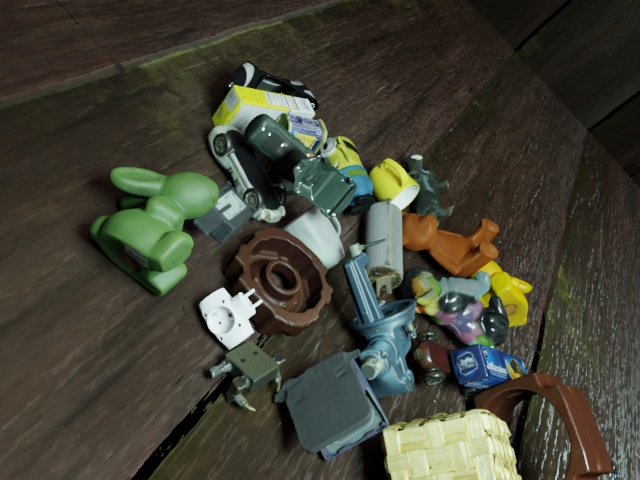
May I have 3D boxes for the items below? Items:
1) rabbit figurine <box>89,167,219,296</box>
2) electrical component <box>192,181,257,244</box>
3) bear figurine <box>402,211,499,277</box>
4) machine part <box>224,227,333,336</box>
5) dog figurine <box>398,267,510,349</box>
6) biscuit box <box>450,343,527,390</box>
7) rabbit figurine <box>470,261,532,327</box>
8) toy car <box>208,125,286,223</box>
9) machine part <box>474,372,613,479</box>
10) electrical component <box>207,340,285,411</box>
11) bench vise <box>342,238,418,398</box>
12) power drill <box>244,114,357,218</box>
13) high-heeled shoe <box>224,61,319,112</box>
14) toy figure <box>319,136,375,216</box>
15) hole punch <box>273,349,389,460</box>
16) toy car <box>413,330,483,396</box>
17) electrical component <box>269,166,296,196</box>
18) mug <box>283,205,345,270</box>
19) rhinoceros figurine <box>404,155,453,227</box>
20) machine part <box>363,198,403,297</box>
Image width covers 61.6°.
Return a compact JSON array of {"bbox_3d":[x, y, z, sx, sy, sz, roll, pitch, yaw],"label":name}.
[{"bbox_3d":[-0.220,-0.032,0.749,0.159,0.121,0.170,29,55,10],"label":"rabbit figurine"},{"bbox_3d":[-0.161,-0.036,0.852,0.075,0.048,0.119,44,41,-6],"label":"electrical component"},{"bbox_3d":[0.254,-0.010,1.119,0.196,0.132,0.120,33,41,-4],"label":"bear figurine"},{"bbox_3d":[-0.065,0.066,0.851,0.179,0.056,0.179,23,45,-26],"label":"machine part"},{"bbox_3d":[0.244,0.138,1.031,0.219,0.108,0.191,-3,64,-38],"label":"dog figurine"},{"bbox_3d":[0.315,0.239,0.979,0.202,0.059,0.063,24,48,-44],"label":"biscuit box"},{"bbox_3d":[0.389,0.101,1.181,0.162,0.121,0.173,17,30,-23],"label":"rabbit figurine"},{"bbox_3d":[-0.127,-0.115,0.940,0.073,0.056,0.202,-13,69,-53],"label":"toy car"},{"bbox_3d":[0.357,0.338,0.895,0.087,0.201,0.201,17,49,-35],"label":"machine part"},{"bbox_3d":[-0.096,0.186,0.742,0.078,0.045,0.102,29,32,22],"label":"electrical component"},{"bbox_3d":[0.085,0.124,0.873,0.223,0.129,0.240,-21,92,-56],"label":"bench vise"},{"bbox_3d":[-0.016,-0.118,0.922,0.231,0.086,0.207,37,12,-34],"label":"power drill"},{"bbox_3d":[-0.091,-0.283,1.066,0.145,0.086,0.249,34,28,1],"label":"high-heeled shoe"},{"bbox_3d":[0.056,-0.132,1.096,0.089,0.082,0.180,20,37,-55],"label":"toy figure"},{"bbox_3d":[0.022,0.232,0.749,0.092,0.142,0.116,48,12,-47],"label":"hole punch"},{"bbox_3d":[0.234,0.228,0.978,0.202,0.053,0.089,28,43,-43],"label":"toy car"},{"bbox_3d":[-0.067,-0.115,1.016,0.094,0.021,0.063,-15,70,-46],"label":"electrical component"},{"bbox_3d":[-0.002,-0.003,0.947,0.107,0.081,0.109,56,43,-5],"label":"mug"},{"bbox_3d":[0.239,-0.115,1.254,0.112,0.073,0.190,10,54,-23],"label":"rhinoceros figurine"},{"bbox_3d":[0.121,0.010,1.042,0.079,0.079,0.243,27,45,-23],"label":"machine part"}]
